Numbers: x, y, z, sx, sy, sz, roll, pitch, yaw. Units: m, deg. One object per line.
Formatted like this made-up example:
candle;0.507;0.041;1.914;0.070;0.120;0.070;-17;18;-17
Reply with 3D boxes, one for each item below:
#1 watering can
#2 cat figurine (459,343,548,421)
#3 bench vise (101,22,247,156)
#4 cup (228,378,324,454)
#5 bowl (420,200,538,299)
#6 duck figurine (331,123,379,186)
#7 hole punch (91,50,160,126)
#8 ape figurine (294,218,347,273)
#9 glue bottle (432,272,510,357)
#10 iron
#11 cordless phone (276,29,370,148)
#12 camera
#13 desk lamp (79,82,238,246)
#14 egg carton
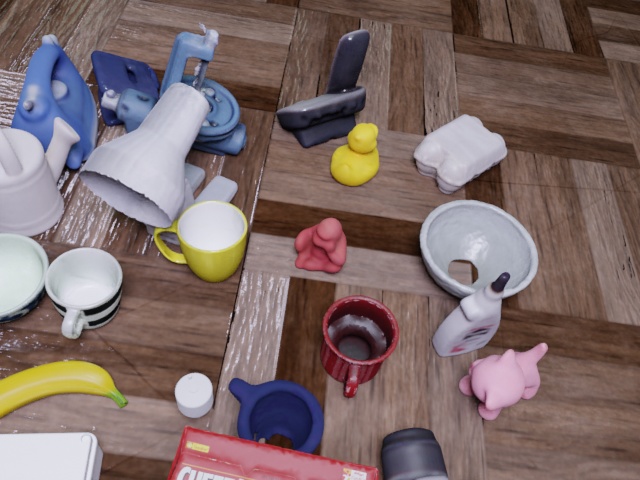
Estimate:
watering can;-0.404;-0.104;0.747;0.100;0.194;0.173;26;55;11
cat figurine;0.226;0.164;0.695;0.128;0.118;0.067;-24;61;-23
bench vise;-0.211;-0.207;0.836;0.208;0.220;0.121;-12;56;-16
cup;-0.056;0.207;0.635;0.117;0.095;0.092;34;57;16
bowl;0.218;0.027;0.821;0.167;0.075;0.167;4;54;-6
duck figurine;0.061;-0.144;0.915;0.077;0.086;0.105;29;55;13
hole punch;-0.315;-0.256;0.936;0.101;0.091;0.108;-14;57;-18
ape figurine;0.007;0.003;0.796;0.076;0.092;0.077;-33;64;-27
glue bottle;0.197;0.090;0.710;0.078;0.173;0.037;-14;57;-17
iron;-0.410;-0.229;0.871;0.119;0.141;0.258;-3;55;-11
cordless phone;0.009;-0.253;0.925;0.148;0.185;0.094;-26;62;-24
camera;0.125;0.272;0.611;0.143;0.101;0.136;-1;54;-10
desk lamp;-0.201;-0.086;0.753;0.118;0.213;0.203;22;54;8
egg carton;0.233;-0.145;0.952;0.150;0.069;0.107;-33;65;-28
